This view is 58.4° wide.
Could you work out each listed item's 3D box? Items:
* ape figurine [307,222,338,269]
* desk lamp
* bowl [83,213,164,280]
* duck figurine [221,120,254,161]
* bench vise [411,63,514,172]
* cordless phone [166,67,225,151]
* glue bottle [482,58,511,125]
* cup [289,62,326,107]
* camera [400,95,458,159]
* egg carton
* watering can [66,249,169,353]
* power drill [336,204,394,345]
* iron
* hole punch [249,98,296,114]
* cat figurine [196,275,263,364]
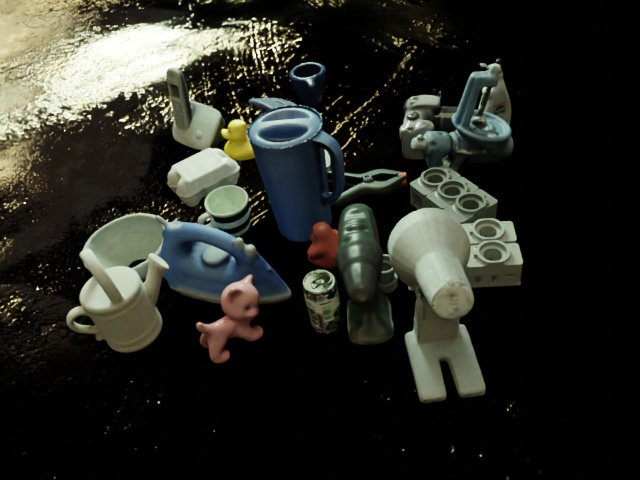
[{"bbox_3d":[0.010,0.004,1.037,0.078,0.092,0.076,-27,46,-16],"label":"ape figurine"},{"bbox_3d":[0.174,0.089,0.826,0.118,0.214,0.203,-10,43,1],"label":"desk lamp"},{"bbox_3d":[-0.360,0.029,1.099,0.167,0.075,0.167,-6,44,6],"label":"bowl"},{"bbox_3d":[-0.180,-0.239,1.331,0.104,0.086,0.077,-2,44,9],"label":"duck figurine"},{"bbox_3d":[0.289,-0.226,1.124,0.208,0.220,0.121,-27,46,-16],"label":"bench vise"},{"bbox_3d":[-0.302,-0.311,1.359,0.147,0.185,0.094,22,53,30],"label":"cordless phone"},{"bbox_3d":[0.375,-0.306,1.224,0.078,0.173,0.037,-27,46,-16],"label":"glue bottle"},{"bbox_3d":[-0.022,-0.378,1.437,0.091,0.095,0.117,-14,43,-2],"label":"cup"},{"bbox_3d":[0.250,-0.256,1.250,0.136,0.101,0.143,4,46,16],"label":"camera"},{"bbox_3d":[-0.255,-0.141,1.257,0.150,0.069,0.107,-32,47,-20],"label":"egg carton"},{"bbox_3d":[-0.335,0.086,0.948,0.100,0.194,0.173,19,51,29],"label":"watering can"},{"bbox_3d":[0.068,0.063,0.878,0.075,0.209,0.229,-7,44,4],"label":"power drill"},{"bbox_3d":[-0.176,0.028,1.014,0.257,0.142,0.119,11,48,21],"label":"iron"},{"bbox_3d":[-0.106,-0.314,1.390,0.108,0.091,0.101,29,56,34],"label":"hole punch"},{"bbox_3d":[-0.144,0.119,0.930,0.128,0.118,0.067,-34,48,-22],"label":"cat figurine"}]
